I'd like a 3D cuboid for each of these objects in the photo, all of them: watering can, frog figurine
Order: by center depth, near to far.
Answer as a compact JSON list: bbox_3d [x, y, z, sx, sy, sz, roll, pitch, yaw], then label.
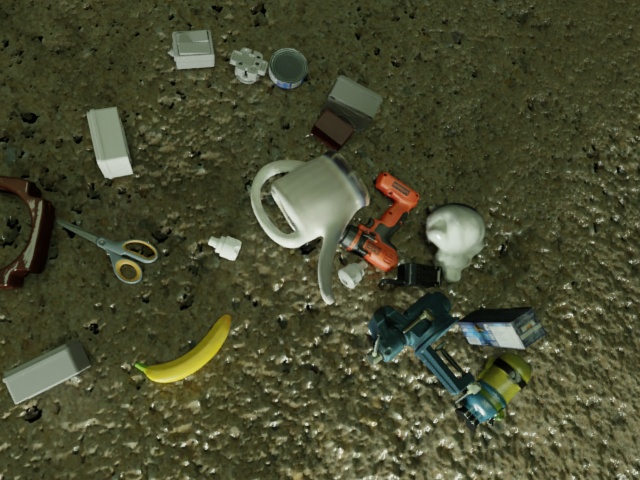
[{"bbox_3d":[0.003,-0.051,1.022,0.225,0.102,0.353,-31,59,-9],"label":"watering can"},{"bbox_3d":[0.287,0.005,1.107,0.136,0.121,0.162,25,62,-26],"label":"frog figurine"}]
